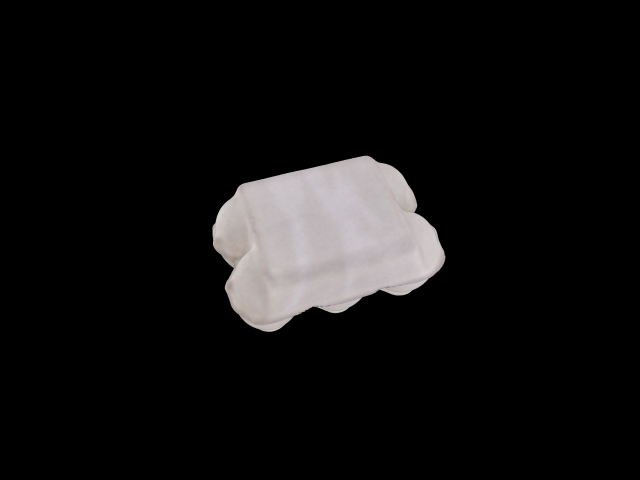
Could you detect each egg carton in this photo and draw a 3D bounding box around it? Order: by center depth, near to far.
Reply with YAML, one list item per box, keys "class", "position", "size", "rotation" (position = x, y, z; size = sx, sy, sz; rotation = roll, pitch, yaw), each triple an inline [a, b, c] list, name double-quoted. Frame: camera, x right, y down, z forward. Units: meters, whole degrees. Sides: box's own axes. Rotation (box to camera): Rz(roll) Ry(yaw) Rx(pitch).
- class: "egg carton"
  position: [0.004, 0.001, 0.400]
  size: [0.150, 0.069, 0.107]
  rotation: [-15, 54, -11]
